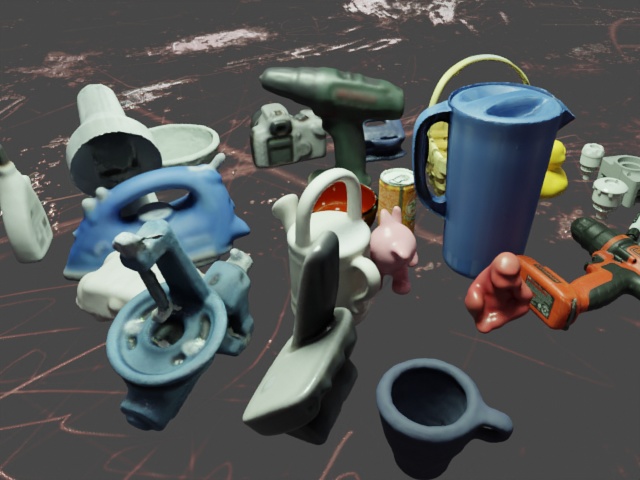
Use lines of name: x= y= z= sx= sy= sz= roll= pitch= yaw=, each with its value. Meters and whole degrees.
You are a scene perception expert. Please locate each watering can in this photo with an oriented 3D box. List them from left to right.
watering can: x=0.005 y=0.003 z=0.682 sx=0.172 sy=0.194 sz=0.101 roll=16 pitch=38 yaw=24

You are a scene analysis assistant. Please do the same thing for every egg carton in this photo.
egg carton: x=-0.220 y=0.065 z=0.710 sx=0.150 sy=0.069 sz=0.107 roll=10 pitch=36 yaw=17

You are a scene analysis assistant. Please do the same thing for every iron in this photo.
iron: x=-0.235 y=-0.034 z=0.794 sx=0.259 sy=0.141 sz=0.118 roll=-15 pitch=36 yaw=-20

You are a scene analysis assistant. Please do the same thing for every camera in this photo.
camera: x=-0.073 y=-0.215 z=1.093 sx=0.143 sy=0.101 sz=0.136 roll=-12 pitch=35 yaw=-16

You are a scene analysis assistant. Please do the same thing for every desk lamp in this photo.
desk lamp: x=-0.300 y=-0.106 z=0.839 sx=0.118 sy=0.214 sz=0.202 roll=-16 pitch=36 yaw=-20

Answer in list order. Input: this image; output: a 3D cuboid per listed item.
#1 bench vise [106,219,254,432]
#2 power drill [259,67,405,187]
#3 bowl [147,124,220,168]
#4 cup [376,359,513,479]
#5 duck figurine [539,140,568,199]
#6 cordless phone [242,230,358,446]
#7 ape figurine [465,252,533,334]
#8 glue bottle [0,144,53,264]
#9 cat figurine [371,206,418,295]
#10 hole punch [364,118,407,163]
bench vise: x=-0.147 y=0.055 z=0.588 sx=0.121 sy=0.220 sz=0.207 roll=3 pitch=34 yaw=7
power drill: x=0.022 y=-0.183 z=0.945 sx=0.229 sy=0.209 sz=0.075 roll=-3 pitch=34 yaw=-2
bowl: x=-0.258 y=-0.142 z=1.014 sx=0.167 sy=0.075 sz=0.167 roll=-1 pitch=34 yaw=1
cup: x=0.108 y=0.173 z=0.515 sx=0.117 sy=0.095 sz=0.092 roll=12 pitch=36 yaw=19
duck figurine: x=0.376 y=-0.123 z=0.953 sx=0.077 sy=0.086 sz=0.105 roll=27 pitch=43 yaw=35
cordless phone: x=-0.018 y=0.092 z=0.559 sx=0.094 sy=0.185 sz=0.148 roll=9 pitch=36 yaw=16
ape figurine: x=0.216 y=0.056 z=0.687 sx=0.077 sy=0.092 sz=0.076 roll=7 pitch=35 yaw=13
glue bottle: x=-0.423 y=-0.055 z=0.804 sx=0.037 sy=0.173 sz=0.078 roll=-5 pitch=34 yaw=-4
cat figurine: x=0.094 y=0.006 z=0.743 sx=0.067 sy=0.118 sz=0.128 roll=6 pitch=35 yaw=12
hole punch: x=0.105 y=-0.207 z=1.083 sx=0.109 sy=0.091 sz=0.101 roll=-8 pitch=34 yaw=-9
